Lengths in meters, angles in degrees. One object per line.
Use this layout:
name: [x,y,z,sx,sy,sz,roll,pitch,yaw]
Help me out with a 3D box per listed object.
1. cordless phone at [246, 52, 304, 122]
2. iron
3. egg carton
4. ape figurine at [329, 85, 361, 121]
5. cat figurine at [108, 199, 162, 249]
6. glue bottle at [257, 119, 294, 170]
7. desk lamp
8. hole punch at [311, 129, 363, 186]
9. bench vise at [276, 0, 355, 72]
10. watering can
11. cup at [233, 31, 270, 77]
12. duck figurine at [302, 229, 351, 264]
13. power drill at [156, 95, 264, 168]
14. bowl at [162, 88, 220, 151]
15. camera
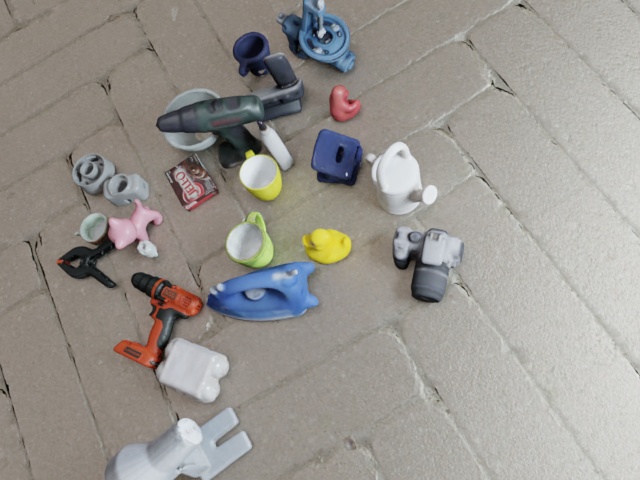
cordless phone: [-0.120,-0.369,1.336,0.147,0.185,0.094,-18,67,7]
iron: [-0.141,0.103,1.194,0.258,0.142,0.118,-11,68,9]
egg carton: [-0.268,0.274,1.202,0.150,0.069,0.107,16,75,18]
ape figurine: [0.051,-0.325,1.331,0.076,0.092,0.077,-42,67,-4]
cat figurine: [-0.439,-0.034,1.327,0.067,0.118,0.128,20,76,19]
glue bottle: [-0.110,-0.223,1.288,0.037,0.173,0.078,-38,67,-2]
desk lamp: [-0.265,0.403,1.076,0.203,0.214,0.117,-37,67,-2]
hole punch: [0.040,-0.187,1.284,0.101,0.091,0.109,9,73,16]
bench vise: [-0.028,-0.492,1.340,0.207,0.220,0.121,13,74,17]
watering can: [0.163,-0.131,1.179,0.172,0.194,0.101,15,75,18]
cup: [-0.163,-0.441,1.421,0.091,0.095,0.118,13,74,17]
duck figurine: [0.011,0.004,1.225,0.104,0.086,0.077,-2,70,13]
power drill: [-0.225,-0.248,1.304,0.229,0.209,0.075,-17,67,7]
bowl: [-0.300,-0.283,1.407,0.167,0.075,0.167,-4,70,12]
camera: [0.209,0.049,1.154,0.143,0.101,0.137,10,73,16]
